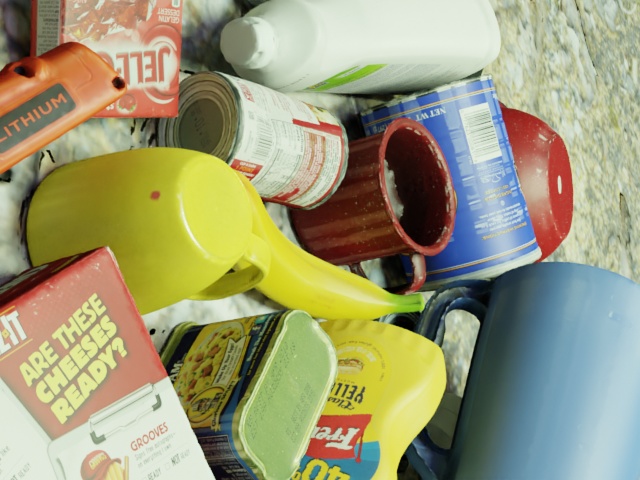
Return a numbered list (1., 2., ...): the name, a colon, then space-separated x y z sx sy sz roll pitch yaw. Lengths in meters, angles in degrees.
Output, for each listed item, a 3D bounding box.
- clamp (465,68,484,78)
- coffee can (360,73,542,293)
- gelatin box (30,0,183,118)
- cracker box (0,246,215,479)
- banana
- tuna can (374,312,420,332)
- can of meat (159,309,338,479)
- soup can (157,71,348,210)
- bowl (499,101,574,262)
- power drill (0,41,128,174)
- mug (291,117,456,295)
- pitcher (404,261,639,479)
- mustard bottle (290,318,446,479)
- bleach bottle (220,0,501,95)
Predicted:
1. clamp: 0.115 -0.129 0.906 0.164 0.036 0.210 14 71 -55
2. coffee can: 0.097 -0.042 0.797 0.102 0.103 0.140 -21 96 -54
3. gelatin box: -0.113 -0.103 0.574 0.089 0.030 0.073 -8 105 -54
4. cracker box: -0.121 0.135 0.470 0.164 0.072 0.213 -39 110 -53
5. banana: -0.016 0.011 0.655 0.197 0.070 0.037 31 37 -45
6. tuna can: 0.049 0.086 0.749 0.086 0.034 0.086 22 62 -49
7. can of meat: -0.047 0.087 0.574 0.057 0.084 0.102 54 41 -29
8. soup can: -0.039 -0.058 0.645 0.102 0.069 0.068 11 71 -52
9. bowl: 0.183 -0.045 0.929 0.161 0.055 0.162 15 74 -62
10. power drill: -0.163 -0.128 0.463 0.184 0.057 0.187 -38 112 -23
11. mug: 0.037 -0.017 0.724 0.093 0.082 0.117 -20 95 -55
12. pitcher: 0.134 0.140 0.690 0.145 0.149 0.242 51 48 -35
13. mustard bottle: 0.001 0.128 0.615 0.191 0.096 0.058 -58 149 -44
14. bleach bottle: 0.026 -0.137 0.729 0.250 0.103 0.068 -14 84 -56
